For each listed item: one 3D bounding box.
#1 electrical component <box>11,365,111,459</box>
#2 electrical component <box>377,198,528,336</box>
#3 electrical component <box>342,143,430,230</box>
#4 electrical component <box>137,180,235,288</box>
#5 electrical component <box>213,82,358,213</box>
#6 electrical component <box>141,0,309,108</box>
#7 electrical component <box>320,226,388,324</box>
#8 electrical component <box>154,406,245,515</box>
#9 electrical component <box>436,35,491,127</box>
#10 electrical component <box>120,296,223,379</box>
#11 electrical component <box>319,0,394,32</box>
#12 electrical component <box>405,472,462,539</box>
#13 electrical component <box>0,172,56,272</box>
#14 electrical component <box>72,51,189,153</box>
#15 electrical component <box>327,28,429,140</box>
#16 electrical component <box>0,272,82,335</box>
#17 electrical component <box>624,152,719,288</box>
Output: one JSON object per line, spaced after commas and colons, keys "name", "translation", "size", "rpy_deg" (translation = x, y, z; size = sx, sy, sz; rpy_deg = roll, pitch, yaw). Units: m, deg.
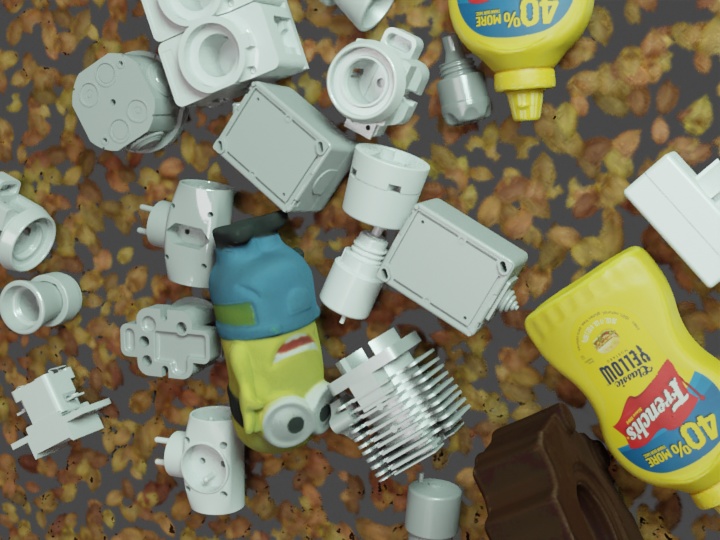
{"name": "electrical component", "translation": [-0.259, 0.119, 0.911], "size": [0.081, 0.042, 0.063], "rpy_deg": [-27, 86, 22]}
{"name": "electrical component", "translation": [0.072, 0.000, 0.755], "size": [0.096, 0.061, 0.061], "rpy_deg": [33, 108, 13]}
{"name": "electrical component", "translation": [0.017, -0.059, 0.771], "size": [0.055, 0.055, 0.047], "rpy_deg": [22, 109, 17]}
{"name": "electrical component", "translation": [-0.140, -0.032, 0.841], "size": [0.079, 0.043, 0.077], "rpy_deg": [13, 103, 20]}
{"name": "electrical component", "translation": [-0.056, -0.094, 0.793], "size": [0.096, 0.061, 0.061], "rpy_deg": [42, 110, 19]}
{"name": "electrical component", "translation": [-0.111, -0.205, 0.793], "size": [0.089, 0.062, 0.150], "rpy_deg": [-18, 92, 22]}
{"name": "electrical component", "translation": [0.000, 0.000, 0.794], "size": [0.040, 0.040, 0.078], "rpy_deg": [29, 107, 15]}
{"name": "electrical component", "translation": [-0.131, 0.150, 0.865], "size": [0.079, 0.044, 0.077], "rpy_deg": [4, 100, 20]}
{"name": "electrical component", "translation": [0.070, -0.133, 0.750], "size": [0.035, 0.035, 0.061], "rpy_deg": [-12, 91, 22]}
{"name": "electrical component", "translation": [-0.139, 0.052, 0.846], "size": [0.078, 0.057, 0.058], "rpy_deg": [4, 100, 21]}
{"name": "electrical component", "translation": [-0.007, -0.203, 0.763], "size": [0.055, 0.045, 0.045], "rpy_deg": [38, 110, 12]}
{"name": "electrical component", "translation": [0.053, 0.192, 0.803], "size": [0.040, 0.040, 0.078], "rpy_deg": [8, 101, 20]}
{"name": "electrical component", "translation": [-0.292, -0.034, 0.892], "size": [0.057, 0.058, 0.078], "rpy_deg": [28, 107, 18]}
{"name": "electrical component", "translation": [-0.178, -0.130, 0.836], "size": [0.080, 0.051, 0.080], "rpy_deg": [3, 99, 20]}
{"name": "electrical component", "translation": [0.011, -0.132, 0.760], "size": [0.058, 0.057, 0.078], "rpy_deg": [30, 108, 14]}
{"name": "electrical component", "translation": [-0.264, 0.027, 0.891], "size": [0.045, 0.055, 0.045], "rpy_deg": [3, 99, 21]}
{"name": "electrical component", "translation": [0.229, -0.046, 0.695], "size": [0.076, 0.047, 0.083], "rpy_deg": [-43, 82, 21]}
